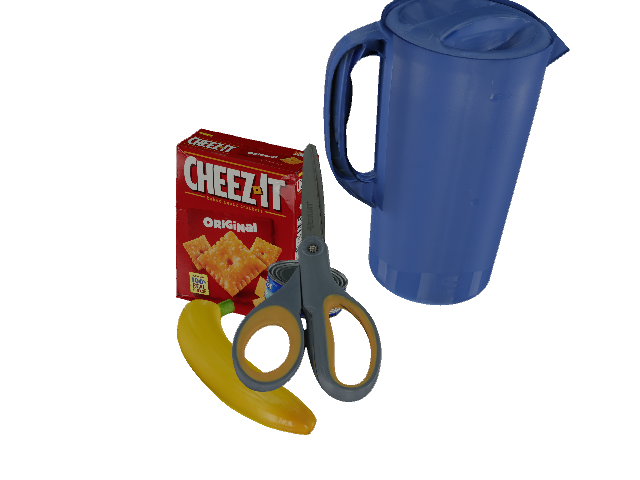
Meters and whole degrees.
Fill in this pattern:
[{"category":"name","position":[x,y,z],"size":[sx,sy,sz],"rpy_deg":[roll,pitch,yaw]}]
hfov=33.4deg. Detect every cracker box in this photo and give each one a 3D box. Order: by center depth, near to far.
[{"category":"cracker box","position":[-0.094,-0.014,1.314],"size":[0.164,0.214,0.072],"rpy_deg":[14,29,19]}]

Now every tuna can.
[{"category":"tuna can","position":[-0.016,0.051,1.125],"size":[0.086,0.034,0.086],"rpy_deg":[9,19,-3]}]

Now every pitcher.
[{"category":"pitcher","position":[0.093,-0.070,0.870],"size":[0.149,0.243,0.144],"rpy_deg":[24,38,25]}]

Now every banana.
[{"category":"banana","position":[-0.070,0.092,0.841],"size":[0.069,0.037,0.198],"rpy_deg":[-8,30,-22]}]

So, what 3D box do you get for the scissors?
[{"category":"scissors","position":[-0.021,0.018,0.665],"size":[0.096,0.202,0.016],"rpy_deg":[-14,-39,-9]}]
